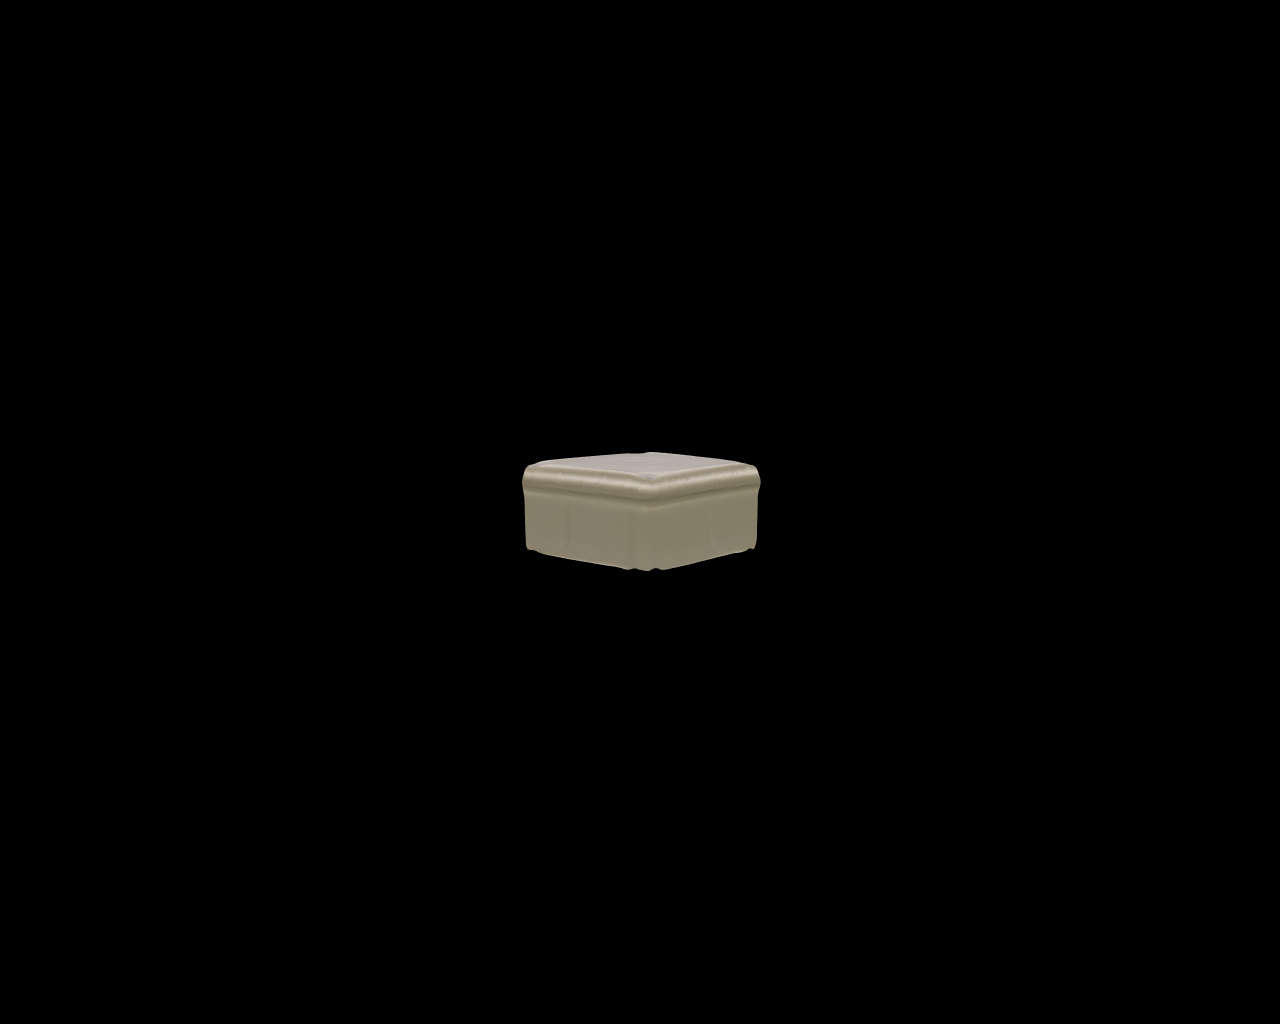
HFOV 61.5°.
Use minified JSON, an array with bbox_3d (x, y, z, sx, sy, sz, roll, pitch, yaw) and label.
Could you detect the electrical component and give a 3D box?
[{"bbox_3d":[0.001,-0.003,0.650,0.109,0.056,0.109,8,12,43],"label":"electrical component"}]
